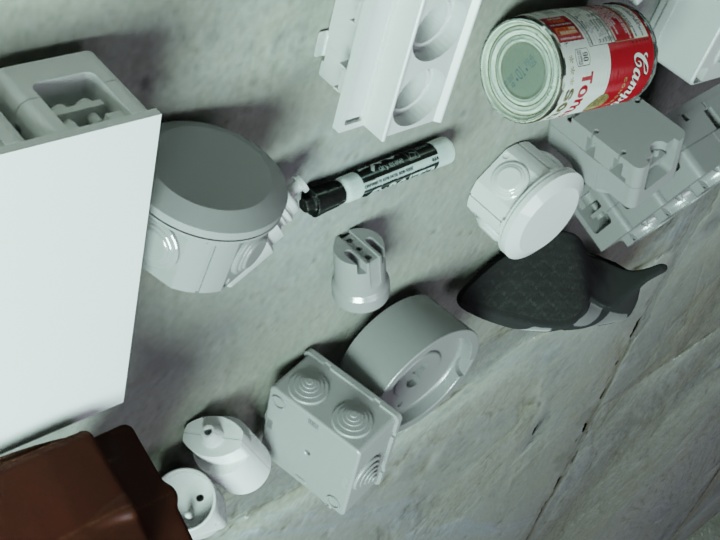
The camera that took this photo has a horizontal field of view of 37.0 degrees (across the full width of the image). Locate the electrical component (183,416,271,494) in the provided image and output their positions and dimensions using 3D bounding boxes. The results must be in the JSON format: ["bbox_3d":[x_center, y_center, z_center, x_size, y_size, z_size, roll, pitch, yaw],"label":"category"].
[{"bbox_3d":[-0.095,0.127,0.762,0.043,0.043,0.081,-40,152,-9],"label":"electrical component"}]

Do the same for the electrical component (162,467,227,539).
[{"bbox_3d":[-0.137,0.171,0.759,0.079,0.043,0.077,-16,163,-7],"label":"electrical component"}]

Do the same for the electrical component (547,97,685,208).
[{"bbox_3d":[0.186,-0.095,0.790,0.050,0.089,0.055,-36,151,-17],"label":"electrical component"}]

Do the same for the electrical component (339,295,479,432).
[{"bbox_3d":[0.032,0.068,0.834,0.108,0.060,0.108,-33,150,-22],"label":"electrical component"}]

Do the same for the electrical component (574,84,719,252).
[{"bbox_3d":[0.248,-0.078,0.870,0.089,0.061,0.150,-29,170,-27],"label":"electrical component"}]

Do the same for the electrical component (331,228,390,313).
[{"bbox_3d":[0.000,0.000,0.725,0.040,0.040,0.046,-31,143,-24],"label":"electrical component"}]

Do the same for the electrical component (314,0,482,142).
[{"bbox_3d":[0.022,-0.136,0.545,0.079,0.063,0.121,-23,145,-35],"label":"electrical component"}]

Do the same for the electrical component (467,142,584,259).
[{"bbox_3d":[0.124,-0.052,0.806,0.080,0.051,0.080,-32,149,-22],"label":"electrical component"}]

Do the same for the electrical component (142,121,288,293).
[{"bbox_3d":[-0.080,-0.032,0.533,0.080,0.080,0.051,-18,147,-40],"label":"electrical component"}]

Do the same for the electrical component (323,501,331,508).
[{"bbox_3d":[-0.008,0.162,0.925,0.081,0.043,0.043,-38,151,-13],"label":"electrical component"}]

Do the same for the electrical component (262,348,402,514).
[{"bbox_3d":[-0.024,0.121,0.791,0.048,0.100,0.099,-39,154,-38],"label":"electrical component"}]

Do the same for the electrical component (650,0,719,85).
[{"bbox_3d":[0.279,-0.203,0.805,0.109,0.056,0.108,-20,143,-39],"label":"electrical component"}]

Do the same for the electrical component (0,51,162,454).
[{"bbox_3d":[-0.161,0.000,0.486,0.105,0.060,0.186,-22,144,-36],"label":"electrical component"}]

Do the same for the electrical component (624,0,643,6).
[{"bbox_3d":[0.191,-0.206,0.701,0.065,0.044,0.044,-44,152,9],"label":"electrical component"}]

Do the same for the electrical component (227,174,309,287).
[{"bbox_3d":[-0.062,-0.025,0.606,0.078,0.040,0.040,-40,152,-8],"label":"electrical component"}]
